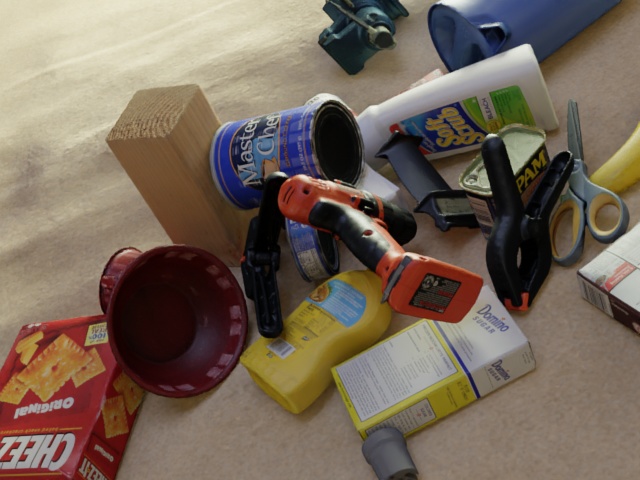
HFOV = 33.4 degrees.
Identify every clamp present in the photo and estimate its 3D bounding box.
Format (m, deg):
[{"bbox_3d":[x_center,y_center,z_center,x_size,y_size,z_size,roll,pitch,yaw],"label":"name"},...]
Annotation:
[{"bbox_3d":[-0.061,0.028,1.136,0.036,0.210,0.164,4,80,-10],"label":"clamp"},{"bbox_3d":[0.205,-0.018,1.045,0.120,0.171,0.039,-3,6,-30],"label":"clamp"}]

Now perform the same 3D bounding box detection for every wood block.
[{"bbox_3d":[-0.146,-0.071,1.232,0.091,0.206,0.090,-1,46,30],"label":"wood block"}]

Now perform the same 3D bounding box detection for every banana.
[{"bbox_3d":[0.331,-0.104,1.118,0.070,0.037,0.197,24,62,43],"label":"banana"}]

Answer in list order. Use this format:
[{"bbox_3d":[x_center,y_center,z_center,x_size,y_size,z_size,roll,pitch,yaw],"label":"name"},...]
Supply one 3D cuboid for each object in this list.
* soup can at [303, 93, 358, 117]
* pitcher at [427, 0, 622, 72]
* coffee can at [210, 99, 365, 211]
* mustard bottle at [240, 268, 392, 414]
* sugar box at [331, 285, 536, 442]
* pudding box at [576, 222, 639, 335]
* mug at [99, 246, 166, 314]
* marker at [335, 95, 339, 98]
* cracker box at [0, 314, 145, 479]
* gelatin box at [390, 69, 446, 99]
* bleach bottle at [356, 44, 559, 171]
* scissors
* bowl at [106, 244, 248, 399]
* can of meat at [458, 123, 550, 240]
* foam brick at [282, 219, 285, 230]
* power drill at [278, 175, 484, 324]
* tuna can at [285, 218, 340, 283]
[{"bbox_3d":[0.021,-0.131,1.308,0.068,0.068,0.102,-33,38,-5],"label":"soup can"},{"bbox_3d":[0.257,-0.285,1.299,0.242,0.145,0.149,-34,51,-12],"label":"pitcher"},{"bbox_3d":[-0.036,-0.092,1.177,0.141,0.102,0.102,-8,43,34],"label":"coffee can"},{"bbox_3d":[0.015,0.086,1.084,0.191,0.058,0.096,-42,36,-15],"label":"mustard bottle"},{"bbox_3d":[0.105,0.121,1.005,0.176,0.048,0.093,-26,38,-1],"label":"sugar box"},{"bbox_3d":[0.305,0.039,0.977,0.090,0.039,0.114,-36,39,-11],"label":"pudding box"},{"bbox_3d":[-0.196,0.055,1.205,0.082,0.117,0.093,7,82,30],"label":"mug"},{"bbox_3d":[-0.015,-0.143,1.380,0.020,0.020,0.121,23,61,44],"label":"marker"},{"bbox_3d":[-0.281,0.182,1.146,0.164,0.072,0.213,-8,44,25],"label":"cracker box"},{"bbox_3d":[0.131,-0.165,1.308,0.089,0.030,0.073,-32,39,-4],"label":"gelatin box"},{"bbox_3d":[0.136,-0.133,1.219,0.251,0.102,0.068,-20,38,14],"label":"bleach bottle"},{"bbox_3d":[0.276,-0.067,1.079,0.096,0.016,0.201,-8,58,46],"label":"scissors"},{"bbox_3d":[-0.159,0.087,1.133,0.162,0.162,0.055,-52,20,-26],"label":"bowl"},{"bbox_3d":[0.199,-0.055,1.106,0.058,0.084,0.102,21,60,43],"label":"can of meat"},{"bbox_3d":[-0.012,-0.050,1.252,0.078,0.051,0.053,-4,45,27],"label":"foam brick"},{"bbox_3d":[0.069,0.008,1.032,0.188,0.184,0.057,41,110,43],"label":"power drill"},{"bbox_3d":[-0.008,0.001,1.168,0.034,0.086,0.086,-16,41,13],"label":"tuna can"}]
